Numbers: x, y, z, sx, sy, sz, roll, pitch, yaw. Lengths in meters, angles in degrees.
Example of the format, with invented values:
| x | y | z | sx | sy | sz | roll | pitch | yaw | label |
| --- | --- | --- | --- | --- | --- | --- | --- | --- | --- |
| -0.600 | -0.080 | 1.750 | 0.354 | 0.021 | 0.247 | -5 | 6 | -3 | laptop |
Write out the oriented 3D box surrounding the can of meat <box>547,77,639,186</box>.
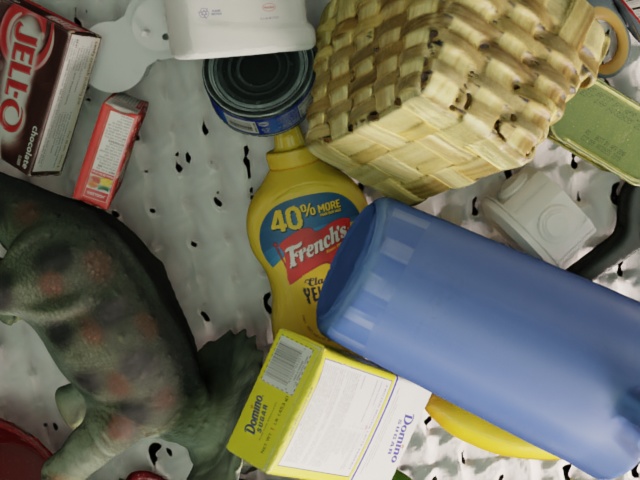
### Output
| x | y | z | sx | sy | sz | roll | pitch | yaw | label |
| --- | --- | --- | --- | --- | --- | --- | --- | --- | --- |
| 0.209 | -0.086 | 0.795 | 0.102 | 0.084 | 0.057 | 29 | 101 | -8 | can of meat |

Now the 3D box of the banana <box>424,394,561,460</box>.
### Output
| x | y | z | sx | sy | sz | roll | pitch | yaw | label |
| --- | --- | --- | --- | --- | --- | --- | --- | --- | --- |
| 0.186 | 0.147 | 0.876 | 0.198 | 0.037 | 0.069 | -8 | 86 | 0 | banana |

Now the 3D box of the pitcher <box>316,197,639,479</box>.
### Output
| x | y | z | sx | sy | sz | roll | pitch | yaw | label |
| --- | --- | --- | --- | --- | --- | --- | --- | --- | --- |
| 0.124 | 0.064 | 0.772 | 0.242 | 0.145 | 0.149 | 25 | 142 | -8 | pitcher |

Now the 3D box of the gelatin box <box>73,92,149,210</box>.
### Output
| x | y | z | sx | sy | sz | roll | pitch | yaw | label |
| --- | --- | --- | --- | --- | --- | --- | --- | --- | --- |
| -0.153 | -0.068 | 0.790 | 0.030 | 0.089 | 0.073 | 19 | 101 | -9 | gelatin box |

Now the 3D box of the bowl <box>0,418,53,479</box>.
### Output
| x | y | z | sx | sy | sz | roll | pitch | yaw | label |
| --- | --- | --- | --- | --- | --- | --- | --- | --- | --- |
| -0.260 | 0.214 | 0.861 | 0.162 | 0.055 | 0.162 | 1 | 94 | 13 | bowl |

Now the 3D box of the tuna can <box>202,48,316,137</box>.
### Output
| x | y | z | sx | sy | sz | roll | pitch | yaw | label |
| --- | --- | --- | --- | --- | --- | --- | --- | --- | --- |
| -0.043 | -0.122 | 0.789 | 0.086 | 0.034 | 0.086 | -2 | 72 | 6 | tuna can |

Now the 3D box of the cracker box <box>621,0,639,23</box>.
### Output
| x | y | z | sx | sy | sz | roll | pitch | yaw | label |
| --- | --- | --- | --- | --- | --- | --- | --- | --- | --- |
| 0.272 | -0.244 | 0.757 | 0.164 | 0.072 | 0.213 | -43 | 99 | 0 | cracker box |

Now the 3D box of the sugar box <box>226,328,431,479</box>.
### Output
| x | y | z | sx | sy | sz | roll | pitch | yaw | label |
| --- | --- | --- | --- | --- | --- | --- | --- | --- | --- |
| 0.012 | 0.128 | 0.780 | 0.048 | 0.176 | 0.093 | 24 | 87 | 32 | sugar box |

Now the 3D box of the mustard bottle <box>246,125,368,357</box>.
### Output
| x | y | z | sx | sy | sz | roll | pitch | yaw | label |
| --- | --- | --- | --- | --- | --- | --- | --- | --- | --- |
| -0.005 | 0.001 | 0.825 | 0.096 | 0.058 | 0.191 | -13 | 103 | -2 | mustard bottle |

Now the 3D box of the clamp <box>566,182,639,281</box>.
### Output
| x | y | z | sx | sy | sz | roll | pitch | yaw | label |
| --- | --- | --- | --- | --- | --- | --- | --- | --- | --- |
| 0.271 | 0.004 | 0.840 | 0.120 | 0.039 | 0.171 | 29 | 101 | -8 | clamp |

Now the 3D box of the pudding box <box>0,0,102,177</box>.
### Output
| x | y | z | sx | sy | sz | roll | pitch | yaw | label |
| --- | --- | --- | --- | --- | --- | --- | --- | --- | --- |
| -0.216 | -0.114 | 0.782 | 0.090 | 0.039 | 0.113 | 29 | 110 | 28 | pudding box |

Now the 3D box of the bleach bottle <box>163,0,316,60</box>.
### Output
| x | y | z | sx | sy | sz | roll | pitch | yaw | label |
| --- | --- | --- | --- | --- | --- | --- | --- | --- | --- |
| -0.063 | -0.250 | 0.709 | 0.102 | 0.068 | 0.251 | -8 | 102 | -18 | bleach bottle |

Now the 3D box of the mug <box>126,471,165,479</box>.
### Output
| x | y | z | sx | sy | sz | roll | pitch | yaw | label |
| --- | --- | --- | --- | --- | --- | --- | --- | --- | --- |
| -0.144 | 0.255 | 0.873 | 0.081 | 0.093 | 0.117 | -42 | 127 | 13 | mug |

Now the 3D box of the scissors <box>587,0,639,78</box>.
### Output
| x | y | z | sx | sy | sz | roll | pitch | yaw | label |
| --- | --- | --- | --- | --- | --- | --- | --- | --- | --- |
| 0.195 | -0.206 | 0.802 | 0.096 | 0.016 | 0.201 | -44 | 100 | 8 | scissors |
